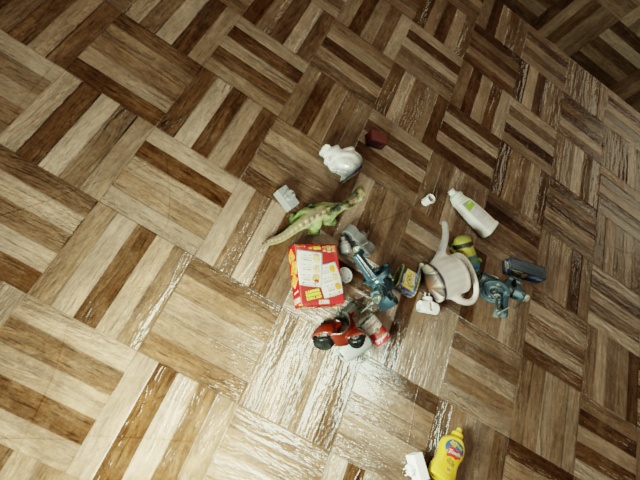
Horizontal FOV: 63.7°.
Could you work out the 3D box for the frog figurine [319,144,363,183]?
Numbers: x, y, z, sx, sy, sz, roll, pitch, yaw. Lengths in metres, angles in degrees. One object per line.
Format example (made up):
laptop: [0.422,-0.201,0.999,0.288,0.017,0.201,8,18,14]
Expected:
frog figurine: [0.083,-0.315,1.984,0.139,0.122,0.158,-43,105,-15]

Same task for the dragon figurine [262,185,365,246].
dragon figurine: [0.005,-0.089,1.776,0.416,0.239,0.122,-32,92,-36]

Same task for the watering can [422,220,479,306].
watering can: [0.492,0.102,2.016,0.226,0.102,0.351,-16,74,-27]
